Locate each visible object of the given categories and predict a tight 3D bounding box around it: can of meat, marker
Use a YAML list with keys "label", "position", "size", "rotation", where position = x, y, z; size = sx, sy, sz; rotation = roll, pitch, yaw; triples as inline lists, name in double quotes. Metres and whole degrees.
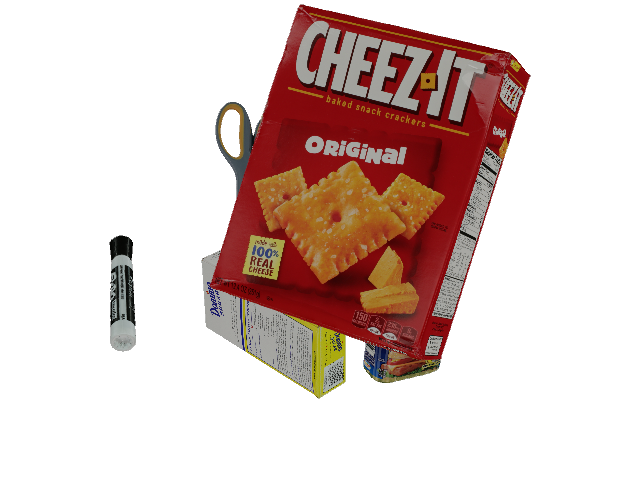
- label: "can of meat"
  position: [0.104, 0.120, 1.305]
  size: [0.101, 0.084, 0.057]
  rotation: [-9, 30, -26]
- label: "marker"
  position: [-0.154, 0.037, 0.830]
  size: [0.020, 0.020, 0.121]
  rotation: [0, 39, -12]

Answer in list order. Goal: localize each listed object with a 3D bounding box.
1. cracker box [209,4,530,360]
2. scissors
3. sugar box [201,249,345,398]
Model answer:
- label: "cracker box"
  position: [0.033, -0.042, 0.750]
  size: [0.164, 0.214, 0.072]
  rotation: [18, 1, 22]
- label: "scissors"
  position: [-0.068, -0.062, 1.212]
  size: [0.096, 0.202, 0.016]
  rotation: [-11, -8, -13]
- label: "sugar box"
  position: [-0.050, 0.082, 1.105]
  size: [0.048, 0.093, 0.176]
  rotation: [-26, 41, -35]
